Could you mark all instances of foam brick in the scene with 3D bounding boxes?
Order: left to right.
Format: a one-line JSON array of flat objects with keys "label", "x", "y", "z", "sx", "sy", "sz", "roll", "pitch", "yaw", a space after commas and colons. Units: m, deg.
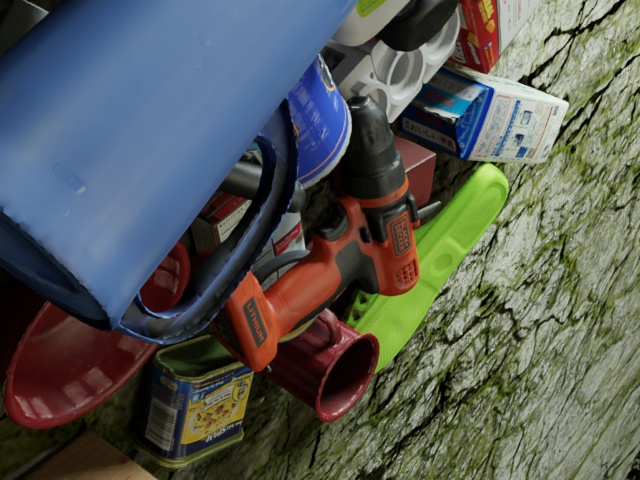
[{"label": "foam brick", "x": 0.057, "y": -0.061, "z": 0.956, "sx": 0.052, "sy": 0.078, "sz": 0.051, "roll": -29, "pitch": 136, "yaw": -42}]

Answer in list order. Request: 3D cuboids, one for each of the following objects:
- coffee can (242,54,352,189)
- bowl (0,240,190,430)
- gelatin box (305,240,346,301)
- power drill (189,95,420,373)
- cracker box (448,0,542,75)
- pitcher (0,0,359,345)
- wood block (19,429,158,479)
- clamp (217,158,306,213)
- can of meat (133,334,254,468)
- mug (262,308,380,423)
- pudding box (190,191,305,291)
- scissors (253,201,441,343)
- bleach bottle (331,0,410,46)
[{"label": "coffee can", "x": -0.046, "y": -0.108, "z": 0.736, "sx": 0.102, "sy": 0.103, "sz": 0.140, "roll": -54, "pitch": 149, "yaw": -13}, {"label": "bowl", "x": -0.163, "y": 0.048, "z": 0.719, "sx": 0.162, "sy": 0.055, "sz": 0.162, "roll": -42, "pitch": 156, "yaw": -24}, {"label": "gelatin box", "x": 0.025, "y": 0.006, "z": 0.998, "sx": 0.089, "sy": 0.030, "sz": 0.073, "roll": -48, "pitch": 155, "yaw": -17}, {"label": "power drill", "x": -0.005, "y": 0.001, "z": 0.824, "sx": 0.187, "sy": 0.057, "sz": 0.184, "roll": -32, "pitch": 128, "yaw": -22}, {"label": "cracker box", "x": 0.166, "y": -0.282, "z": 0.947, "sx": 0.213, "sy": 0.072, "sz": 0.164, "roll": -54, "pitch": 150, "yaw": -14}, {"label": "pitcher", "x": -0.079, "y": -0.075, "z": 0.554, "sx": 0.242, "sy": 0.145, "sz": 0.149, "roll": -51, "pitch": 157, "yaw": -19}, {"label": "wood block", "x": -0.217, "y": 0.247, "z": 0.785, "sx": 0.205, "sy": 0.090, "sz": 0.091, "roll": -37, "pitch": 142, "yaw": -36}, {"label": "clamp", "x": -0.102, "y": -0.043, "z": 0.705, "sx": 0.120, "sy": 0.039, "sz": 0.171, "roll": -31, "pitch": 134, "yaw": 20}, {"label": "can of meat", "x": -0.102, "y": 0.131, "z": 0.896, "sx": 0.101, "sy": 0.058, "sz": 0.084, "roll": -15, "pitch": 124, "yaw": -52}, {"label": "mug", "x": -0.004, "y": 0.102, "z": 0.993, "sx": 0.093, "sy": 0.082, "sz": 0.117, "roll": -41, "pitch": 144, "yaw": -32}, {"label": "pudding box", "x": -0.058, "y": -0.006, "z": 0.868, "sx": 0.089, "sy": 0.039, "sz": 0.113, "roll": -40, "pitch": 142, "yaw": -28}, {"label": "scissors", "x": 0.021, "y": 0.029, "z": 0.919, "sx": 0.201, "sy": 0.016, "sz": 0.096, "roll": -17, "pitch": 130, "yaw": -33}, {"label": "bleach bottle", "x": 0.003, "y": -0.212, "z": 0.606, "sx": 0.102, "sy": 0.068, "sz": 0.250, "roll": -46, "pitch": 157, "yaw": -1}]
